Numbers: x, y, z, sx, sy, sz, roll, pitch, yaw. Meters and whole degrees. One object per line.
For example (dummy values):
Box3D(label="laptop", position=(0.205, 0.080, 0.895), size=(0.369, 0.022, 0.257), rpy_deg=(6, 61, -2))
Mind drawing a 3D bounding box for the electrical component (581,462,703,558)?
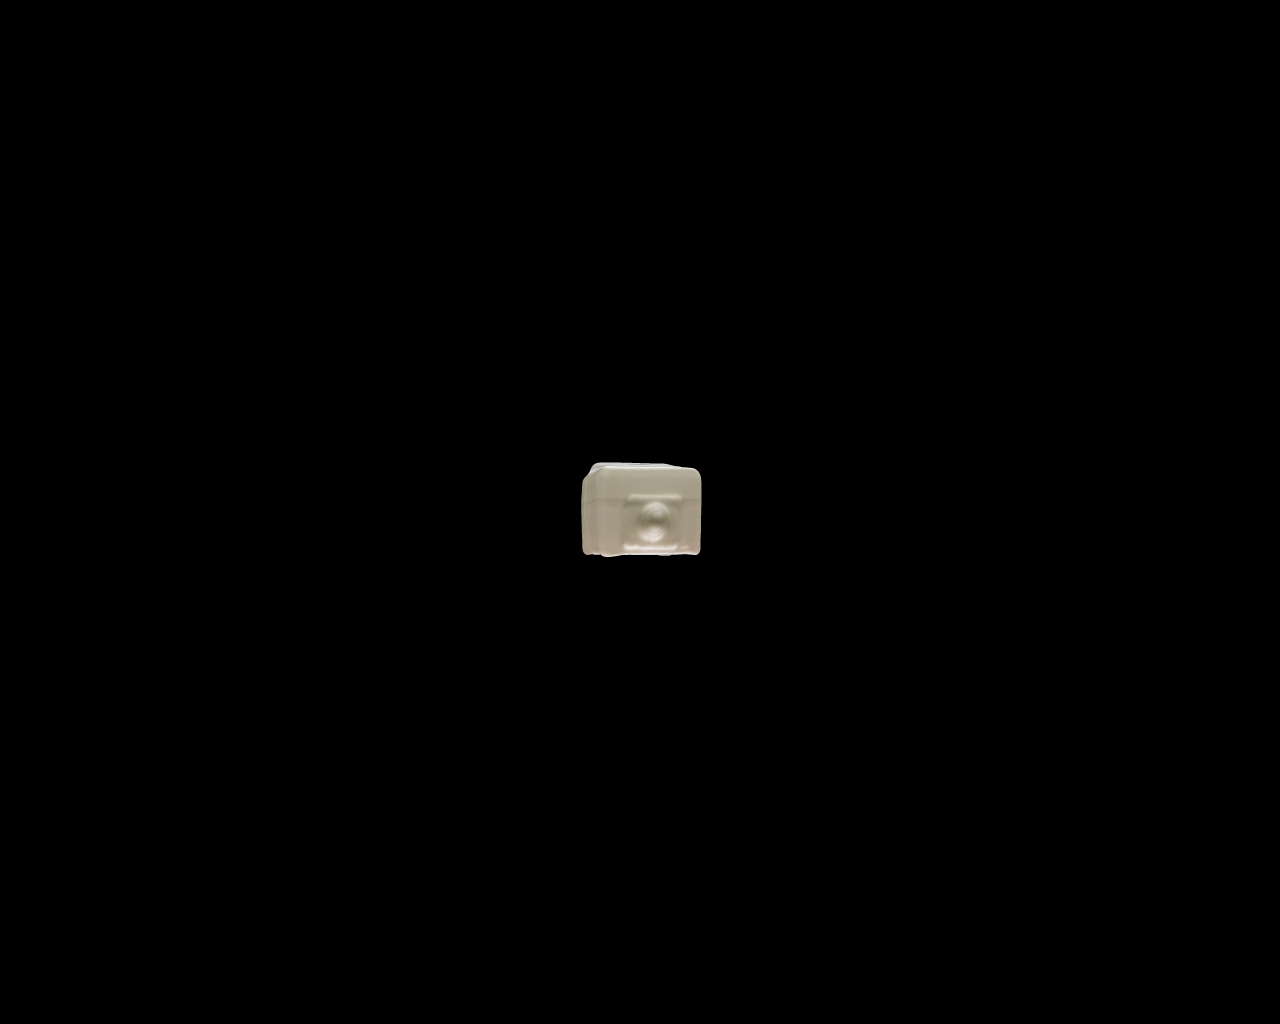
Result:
Box3D(label="electrical component", position=(0.001, -0.003, 0.650), size=(0.062, 0.061, 0.096), rpy_deg=(0, -2, -11))
